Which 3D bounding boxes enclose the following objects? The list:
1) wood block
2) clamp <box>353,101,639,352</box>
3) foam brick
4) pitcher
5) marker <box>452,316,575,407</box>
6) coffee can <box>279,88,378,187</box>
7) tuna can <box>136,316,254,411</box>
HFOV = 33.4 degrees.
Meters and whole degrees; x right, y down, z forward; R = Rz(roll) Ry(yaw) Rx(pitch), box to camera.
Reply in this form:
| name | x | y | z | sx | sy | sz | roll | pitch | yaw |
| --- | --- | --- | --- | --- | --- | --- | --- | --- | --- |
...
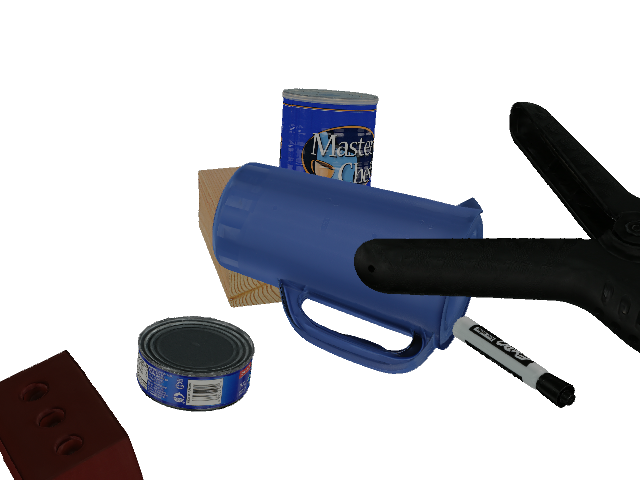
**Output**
| name | x | y | z | sx | sy | sz | roll | pitch | yaw |
| --- | --- | --- | --- | --- | --- | --- | --- | --- | --- |
| wood block | -0.090 | -0.010 | 1.329 | 0.090 | 0.090 | 0.206 | -6 | 29 | -15 |
| clamp | 0.131 | 0.011 | 0.487 | 0.210 | 0.036 | 0.164 | 31 | 49 | 31 |
| foam brick | -0.129 | 0.105 | 0.535 | 0.052 | 0.051 | 0.078 | -26 | 42 | -23 |
| pitcher | 0.022 | 0.015 | 0.996 | 0.243 | 0.145 | 0.149 | 16 | 20 | 18 |
| marker | 0.146 | 0.091 | 0.807 | 0.020 | 0.020 | 0.121 | 0 | 22 | -37 |
| coffee can | 0.006 | -0.089 | 1.152 | 0.103 | 0.140 | 0.103 | 4 | 12 | -1 |
| tuna can | -0.093 | 0.091 | 0.791 | 0.086 | 0.034 | 0.086 | 6 | 23 | -3 |
